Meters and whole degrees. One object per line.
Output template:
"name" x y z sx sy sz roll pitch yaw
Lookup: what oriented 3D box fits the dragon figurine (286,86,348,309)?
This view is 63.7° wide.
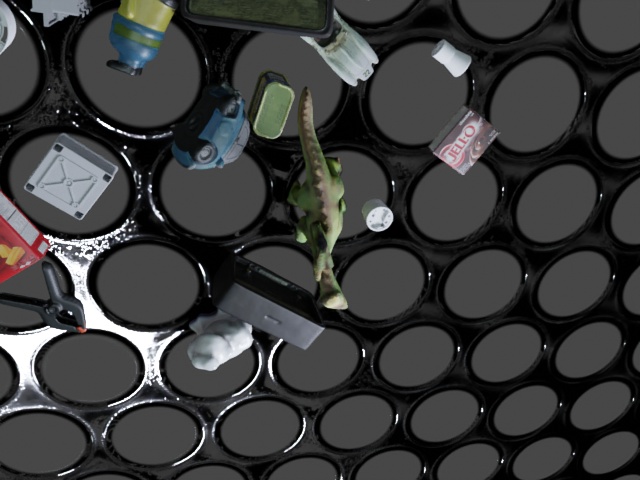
"dragon figurine" 0.003 -0.047 0.931 0.122 0.248 0.401 -11 121 -1

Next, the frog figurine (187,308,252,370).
"frog figurine" -0.206 0.217 1.061 0.137 0.163 0.120 -12 121 -6
